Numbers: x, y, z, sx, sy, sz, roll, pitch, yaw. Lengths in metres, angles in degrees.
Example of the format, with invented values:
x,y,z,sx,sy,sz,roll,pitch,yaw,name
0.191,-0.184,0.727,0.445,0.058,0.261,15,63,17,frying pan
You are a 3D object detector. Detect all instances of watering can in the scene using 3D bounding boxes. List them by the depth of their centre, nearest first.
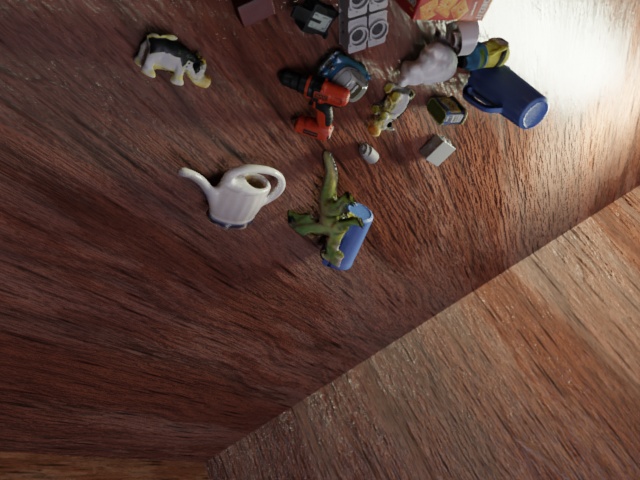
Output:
x,y,z,sx,sy,sz,roll,pitch,yaw,name
-0.261,-0.129,1.453,0.348,0.106,0.220,-2,139,-38,watering can

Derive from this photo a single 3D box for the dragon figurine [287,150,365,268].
x,y,z,sx,sy,sz,roll,pitch,yaw,name
0.005,-0.085,1.692,0.241,0.125,0.404,-20,116,14,dragon figurine

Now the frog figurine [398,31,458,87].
x,y,z,sx,sy,sz,roll,pitch,yaw,name
0.294,-0.472,1.420,0.160,0.124,0.136,-39,167,-6,frog figurine
